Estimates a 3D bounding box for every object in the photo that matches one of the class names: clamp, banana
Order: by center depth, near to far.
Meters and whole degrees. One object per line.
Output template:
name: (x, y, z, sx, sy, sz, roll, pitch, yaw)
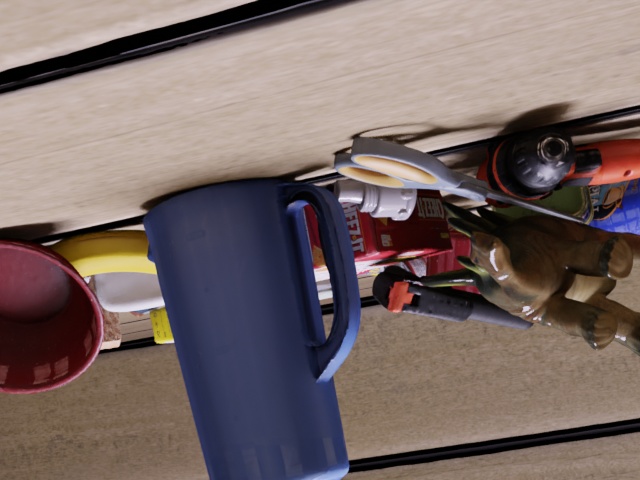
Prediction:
banana: (-0.181, 0.021, 0.949, 0.198, 0.069, 0.037, -10, -144, 6)
clamp: (0.099, 0.051, 1.013, 0.165, 0.036, 0.209, 16, -176, 30)

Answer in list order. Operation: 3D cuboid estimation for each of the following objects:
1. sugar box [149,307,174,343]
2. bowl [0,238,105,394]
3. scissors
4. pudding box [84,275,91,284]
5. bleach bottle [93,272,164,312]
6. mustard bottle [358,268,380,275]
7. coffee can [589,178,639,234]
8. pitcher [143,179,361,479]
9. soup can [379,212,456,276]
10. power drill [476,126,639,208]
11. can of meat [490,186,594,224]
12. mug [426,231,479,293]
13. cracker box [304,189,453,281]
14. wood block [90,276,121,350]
sugar box: (-0.103, 0.083, 1.226, 0.177, 0.048, 0.093, -16, 176, 39)
bowl: (-0.261, 0.054, 0.912, 0.162, 0.162, 0.055, -10, -147, 6)
scissors: (0.095, -0.039, 0.789, 0.201, 0.016, 0.096, 18, 170, -34)
pudding box: (-0.270, 0.033, 1.032, 0.090, 0.039, 0.114, -8, 172, -15)
bleach bottle: (-0.163, 0.039, 1.161, 0.102, 0.068, 0.251, -9, 176, 3)
mustard bottle: (0.035, 0.018, 1.286, 0.191, 0.058, 0.096, -5, 167, -38)
coffee can: (0.343, -0.024, 1.187, 0.141, 0.103, 0.102, -15, 172, 42)
pitcher: (-0.046, 0.077, 0.844, 0.144, 0.243, 0.149, -10, 166, -16)
soup can: (0.128, 0.018, 1.250, 0.102, 0.068, 0.069, -32, -177, -23)
power drill: (0.224, -0.066, 0.832, 0.187, 0.057, 0.184, -7, 178, -3)
can of meat: (0.231, -0.037, 1.112, 0.102, 0.057, 0.083, -11, 171, 15)
mug: (0.157, 0.032, 1.155, 0.093, 0.081, 0.117, 4, -178, 14)
cracker box: (-0.007, 0.001, 1.011, 0.214, 0.072, 0.163, -14, 174, 29)
wood block: (-0.283, 0.084, 1.244, 0.090, 0.090, 0.206, -9, 174, -12)
